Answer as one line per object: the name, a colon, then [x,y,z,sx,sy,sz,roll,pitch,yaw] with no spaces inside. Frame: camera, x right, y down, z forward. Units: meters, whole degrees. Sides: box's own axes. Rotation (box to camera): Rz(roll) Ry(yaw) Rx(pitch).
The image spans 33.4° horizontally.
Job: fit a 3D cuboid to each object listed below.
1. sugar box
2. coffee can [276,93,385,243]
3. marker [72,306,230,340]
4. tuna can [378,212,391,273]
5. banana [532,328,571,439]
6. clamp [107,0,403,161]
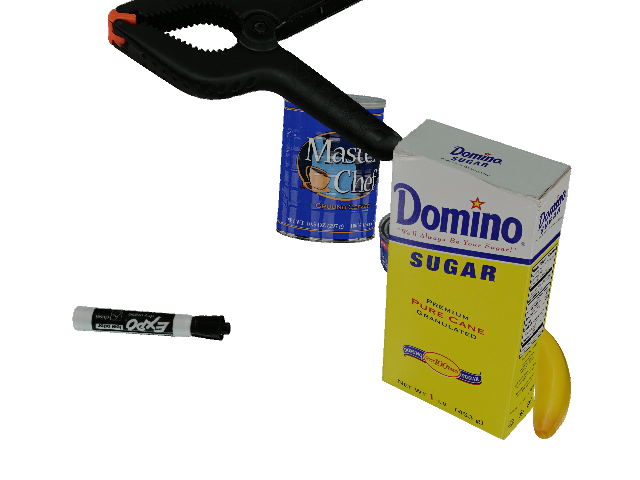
sugar box: [0.086,0.025,0.625,0.093,0.176,0.048,22,43,29]
coffee can: [0.010,-0.076,1.082,0.103,0.140,0.103,4,12,-1]
marker: [-0.128,0.063,0.811,0.121,0.020,0.020,3,0,9]
tuna can: [0.089,0.003,0.840,0.086,0.034,0.086,-3,26,1]
banana: [0.228,0.134,1.135,0.069,0.037,0.198,-25,34,2]
clamp: [-0.037,-0.126,0.724,0.209,0.164,0.036,-1,-27,-11]
